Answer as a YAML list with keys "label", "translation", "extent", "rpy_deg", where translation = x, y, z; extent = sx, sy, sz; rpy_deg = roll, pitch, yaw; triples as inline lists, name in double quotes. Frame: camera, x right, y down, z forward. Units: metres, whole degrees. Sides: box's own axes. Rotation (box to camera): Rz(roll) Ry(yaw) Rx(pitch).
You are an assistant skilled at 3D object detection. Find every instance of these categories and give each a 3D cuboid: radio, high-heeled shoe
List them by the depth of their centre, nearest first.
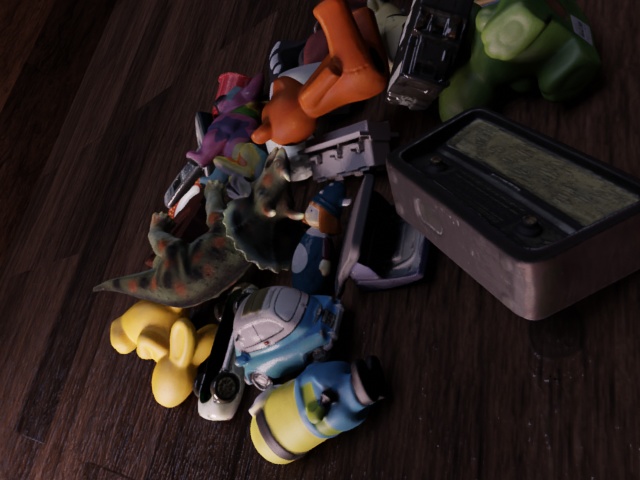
- label: "radio"
  translation: [0.167, -0.037, 0.495]
  extent: [0.131, 0.073, 0.230]
  rpy_deg: [-27, 37, -10]
- label: "high-heeled shoe"
  translation: [-0.074, -0.263, 0.970]
  extent: [0.145, 0.086, 0.248]
  rpy_deg: [-13, 56, 53]

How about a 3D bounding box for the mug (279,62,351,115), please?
- label: "mug"
  translation: [-0.011, -0.231, 0.835]
  extent: [0.109, 0.107, 0.080]
  rpy_deg: [142, 124, -83]

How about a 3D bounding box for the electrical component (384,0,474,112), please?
- label: "electrical component"
  translation: [0.123, -0.225, 0.613]
  extent: [0.115, 0.058, 0.134]
  rpy_deg: [-156, 82, -85]

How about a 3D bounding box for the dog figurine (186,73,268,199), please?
- label: "dog figurine"
  translation: [-0.123, -0.184, 0.940]
  extent: [0.192, 0.108, 0.219]
  rpy_deg: [18, 65, 23]

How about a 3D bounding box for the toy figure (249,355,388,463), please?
- label: "toy figure"
  translation: [-0.008, 0.188, 0.596]
  extent: [0.180, 0.082, 0.089]
  rpy_deg: [-30, 45, 32]

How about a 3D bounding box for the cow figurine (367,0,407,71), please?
- label: "cow figurine"
  translation: [0.108, -0.283, 0.758]
  extent: [0.195, 0.085, 0.127]
  rpy_deg: [32, 99, 56]

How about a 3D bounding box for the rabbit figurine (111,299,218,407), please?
- label: "rabbit figurine"
  translation: [-0.236, 0.176, 0.870]
  extent: [0.162, 0.121, 0.173]
  rpy_deg: [-31, 60, 21]

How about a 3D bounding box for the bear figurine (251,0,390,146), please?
- label: "bear figurine"
  translation: [-0.009, -0.208, 0.709]
  extent: [0.196, 0.120, 0.132]
  rpy_deg: [-20, 88, 34]

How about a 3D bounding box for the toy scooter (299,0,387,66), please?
- label: "toy scooter"
  translation: [0.043, -0.341, 0.881]
  extent: [0.135, 0.075, 0.184]
  rpy_deg: [7, 69, 52]

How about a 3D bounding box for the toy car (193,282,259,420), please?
- label: "toy car"
  translation: [-0.131, 0.157, 0.781]
  extent: [0.073, 0.056, 0.201]
  rpy_deg: [-18, 53, 50]

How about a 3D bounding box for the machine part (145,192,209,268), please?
- label: "machine part"
  translation: [-0.246, -0.010, 0.986]
  extent: [0.179, 0.056, 0.179]
  rpy_deg: [-41, 25, 24]

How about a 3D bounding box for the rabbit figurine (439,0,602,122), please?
- label: "rabbit figurine"
  translation: [0.189, -0.201, 0.590]
  extent: [0.170, 0.121, 0.159]
  rpy_deg: [-42, 34, 47]

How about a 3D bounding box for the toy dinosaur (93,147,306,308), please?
- label: "toy dinosaur"
  translation: [-0.174, 0.028, 0.802]
  extent: [0.405, 0.131, 0.192]
  rpy_deg: [-37, 39, 10]

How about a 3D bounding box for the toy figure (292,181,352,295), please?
- label: "toy figure"
  translation: [0.001, -0.002, 0.695]
  extent: [0.064, 0.058, 0.154]
  rpy_deg: [18, 103, 30]

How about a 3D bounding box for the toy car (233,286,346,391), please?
- label: "toy car"
  translation: [-0.052, 0.109, 0.662]
  extent: [0.162, 0.102, 0.109]
  rpy_deg: [-27, 29, 37]

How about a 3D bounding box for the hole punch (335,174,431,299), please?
- label: "hole punch"
  translation: [0.073, -0.001, 0.630]
  extent: [0.115, 0.092, 0.142]
  rpy_deg: [117, 164, -67]

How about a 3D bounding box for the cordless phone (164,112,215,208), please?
- label: "cordless phone"
  translation: [-0.258, -0.156, 1.096]
  extent: [0.184, 0.088, 0.147]
  rpy_deg: [-45, 40, 17]
